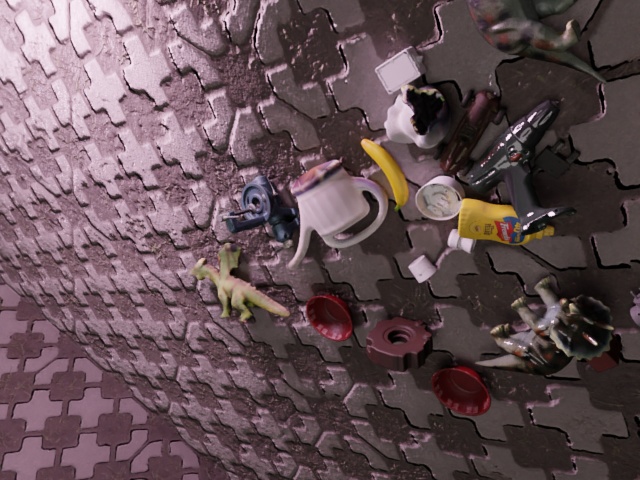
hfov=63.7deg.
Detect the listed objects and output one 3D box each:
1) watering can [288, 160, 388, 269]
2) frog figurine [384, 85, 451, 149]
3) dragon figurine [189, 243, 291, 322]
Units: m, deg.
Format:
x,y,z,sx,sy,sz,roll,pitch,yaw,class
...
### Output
x,y,z,sx,sy,sz,roll,pitch,yaw,class
0.004,-0.067,1.328,0.344,0.223,0.106,-29,10,24,watering can
0.207,-0.255,1.104,0.123,0.138,0.158,-34,-7,-10,frog figurine
-0.271,0.129,1.681,0.409,0.240,0.124,-2,18,35,dragon figurine
